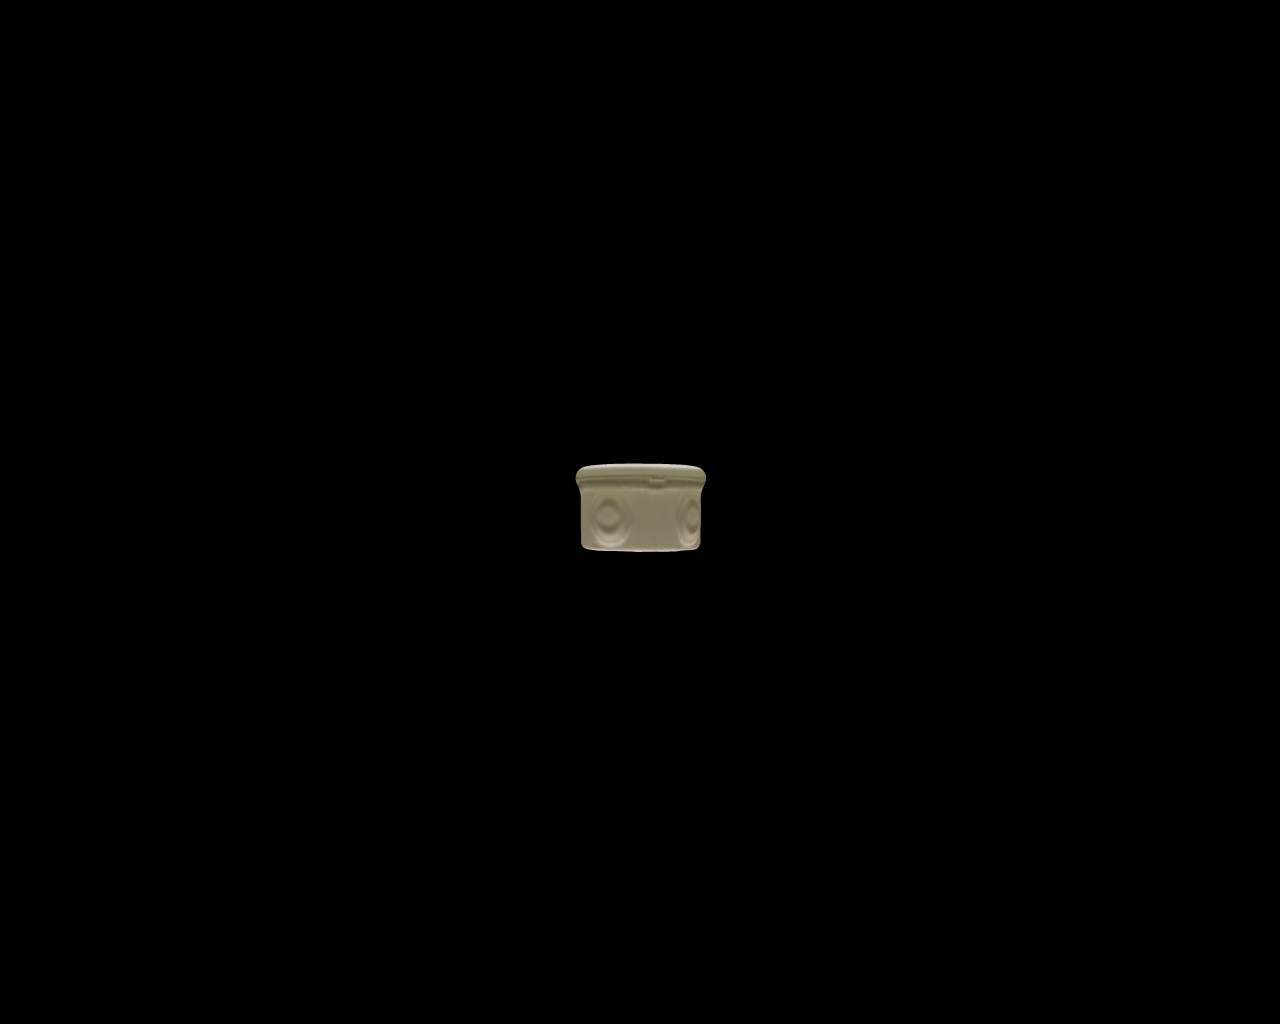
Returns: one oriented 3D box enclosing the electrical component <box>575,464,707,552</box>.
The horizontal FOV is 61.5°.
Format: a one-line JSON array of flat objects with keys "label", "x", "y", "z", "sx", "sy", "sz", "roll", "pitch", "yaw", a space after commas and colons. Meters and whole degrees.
[{"label": "electrical component", "x": 0.001, "y": -0.003, "z": 0.650, "sx": 0.080, "sy": 0.051, "sz": 0.080, "roll": 0, "pitch": 0, "yaw": 0}]
